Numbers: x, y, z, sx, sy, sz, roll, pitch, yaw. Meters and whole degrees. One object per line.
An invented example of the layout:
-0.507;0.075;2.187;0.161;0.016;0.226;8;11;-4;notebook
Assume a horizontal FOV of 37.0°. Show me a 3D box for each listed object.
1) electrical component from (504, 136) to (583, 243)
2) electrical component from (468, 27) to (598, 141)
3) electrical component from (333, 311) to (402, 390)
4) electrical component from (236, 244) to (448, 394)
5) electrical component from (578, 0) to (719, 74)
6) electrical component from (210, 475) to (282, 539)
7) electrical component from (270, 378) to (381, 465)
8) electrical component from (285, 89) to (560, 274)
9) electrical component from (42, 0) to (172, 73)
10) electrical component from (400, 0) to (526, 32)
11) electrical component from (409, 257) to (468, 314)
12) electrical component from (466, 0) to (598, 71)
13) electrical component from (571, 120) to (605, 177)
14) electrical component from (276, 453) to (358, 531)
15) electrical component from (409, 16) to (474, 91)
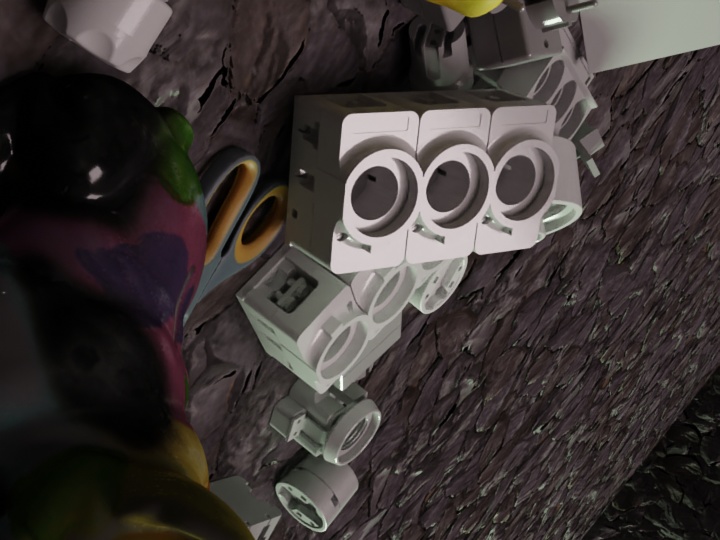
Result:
0.110;-0.049;0.784;0.108;0.060;0.108;-9;165;-2;electrical component
0.119;-0.131;0.761;0.078;0.063;0.121;-56;156;4;electrical component
-0.008;0.056;0.791;0.066;0.047;0.076;-41;152;-27;electrical component
0.000;0.000;0.716;0.150;0.062;0.089;-47;155;-16;electrical component
0.185;-0.212;0.682;0.105;0.060;0.186;-11;154;12;electrical component
-0.109;0.193;0.781;0.089;0.050;0.055;1;121;-61;electrical component
-0.022;0.113;0.828;0.078;0.057;0.058;-26;143;-47;electrical component
0.039;-0.055;0.630;0.150;0.062;0.089;-8;114;-32;electrical component
-0.093;-0.113;0.425;0.062;0.043;0.043;-57;156;3;electrical component
0.067;-0.169;0.602;0.065;0.077;0.047;-51;155;-8;electrical component
0.046;-0.003;0.813;0.055;0.047;0.055;-41;153;-27;electrical component
0.108;-0.163;0.657;0.047;0.077;0.065;-20;100;-52;electrical component
0.152;-0.104;0.850;0.064;0.081;0.042;-34;157;10;electrical component
-0.035;0.182;0.898;0.047;0.055;0.055;-43;154;-32;electrical component
0.049;-0.131;0.664;0.040;0.040;0.046;-44;149;-22;electrical component
